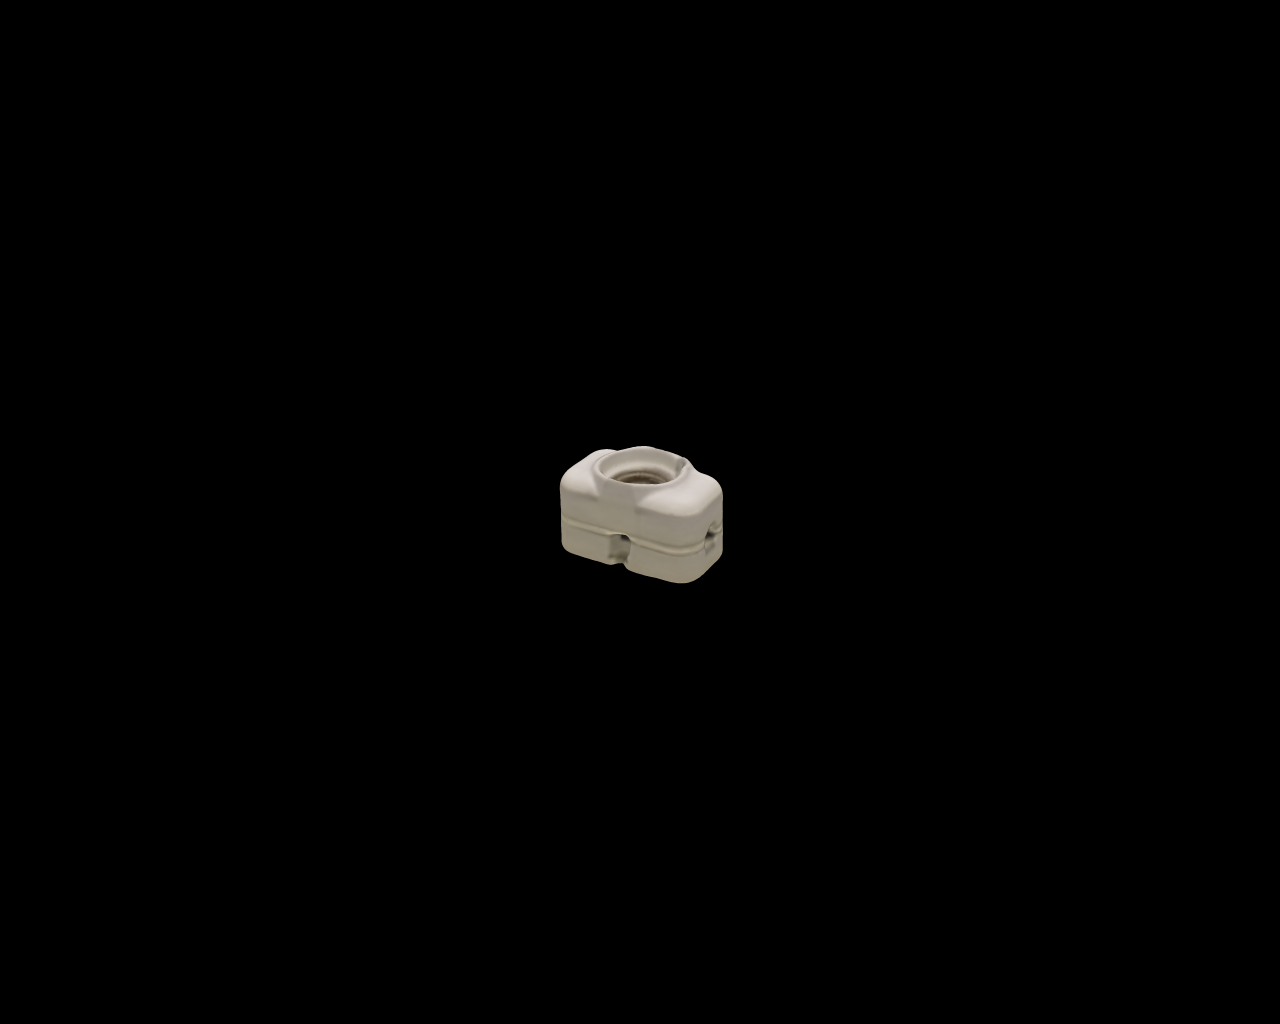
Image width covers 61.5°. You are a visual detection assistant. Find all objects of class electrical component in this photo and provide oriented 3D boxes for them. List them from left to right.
[{"bbox_3d":[0.001,-0.003,0.650,0.095,0.059,0.054,16,32,27],"label":"electrical component"}]
